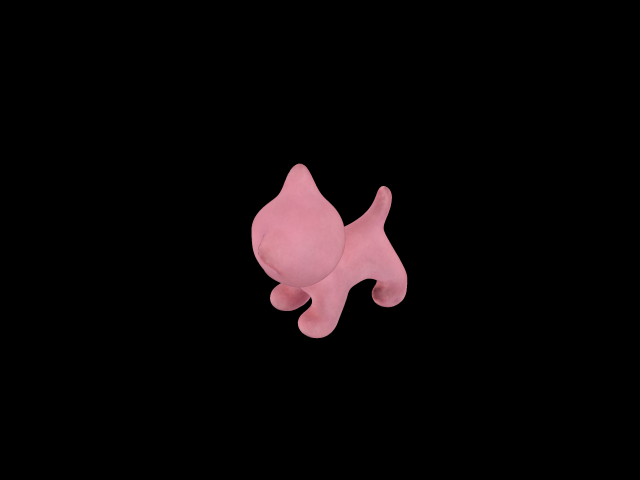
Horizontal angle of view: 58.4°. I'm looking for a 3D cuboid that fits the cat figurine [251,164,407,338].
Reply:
[{"bbox_3d":[0.004,0.001,0.400,0.128,0.118,0.067,-22,39,-30],"label":"cat figurine"}]
